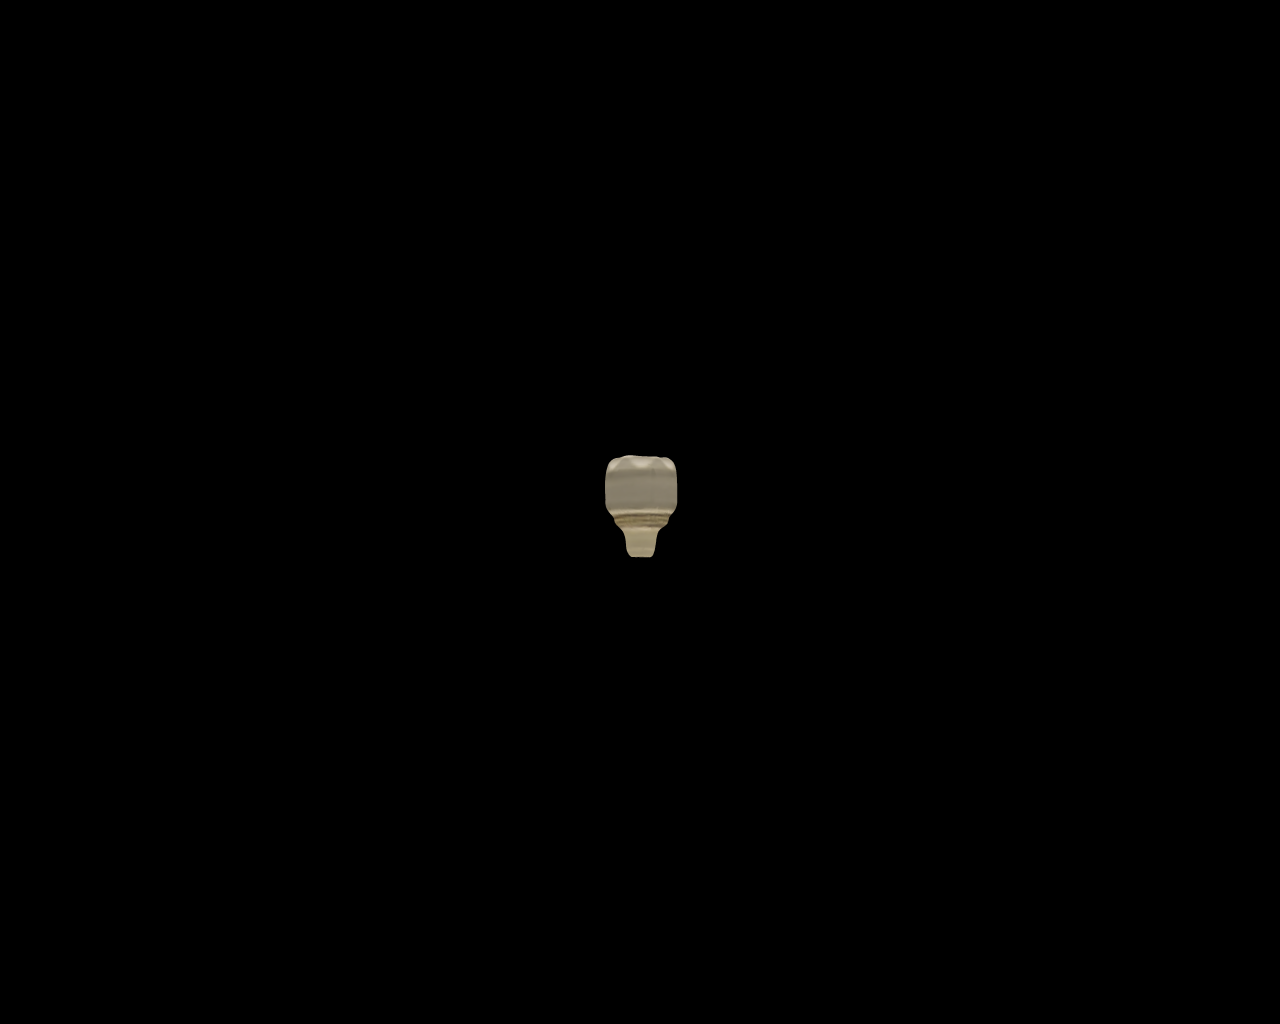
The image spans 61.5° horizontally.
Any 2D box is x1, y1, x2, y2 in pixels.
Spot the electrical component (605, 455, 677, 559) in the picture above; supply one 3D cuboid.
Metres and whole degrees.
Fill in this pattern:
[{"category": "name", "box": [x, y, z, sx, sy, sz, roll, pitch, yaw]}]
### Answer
[{"category": "electrical component", "box": [0.001, -0.003, 0.650, 0.043, 0.062, 0.043, 0, -5, 0]}]
